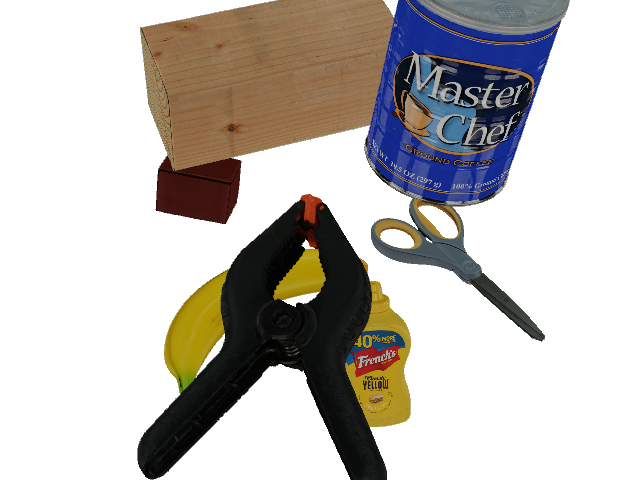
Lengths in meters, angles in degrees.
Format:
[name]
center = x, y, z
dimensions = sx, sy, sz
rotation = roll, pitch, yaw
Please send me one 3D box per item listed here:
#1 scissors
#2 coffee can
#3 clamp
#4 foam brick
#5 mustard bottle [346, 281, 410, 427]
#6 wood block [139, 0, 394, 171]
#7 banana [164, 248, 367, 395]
[scissors]
center = 0.111, 0.027, 0.942
dimensions = 0.096, 0.016, 0.202
rotation = -13, 43, -11
[coffee can]
center = 0.091, -0.108, 0.694
dimensions = 0.102, 0.140, 0.103
rotation = 6, 42, -6
[clamp]
center = -0.008, 0.056, 0.540
dimensions = 0.120, 0.171, 0.039
rotation = 16, -28, 9
[foam brick]
center = -0.126, -0.057, 1.107
dimensions = 0.078, 0.051, 0.053
rotation = 11, 32, 5
[mustard bottle]
center = 0.069, 0.145, 1.381
dimensions = 0.096, 0.192, 0.058
rotation = -2, 18, -3
[wood block]
center = -0.039, -0.141, 0.909
dimensions = 0.206, 0.090, 0.091
rotation = -14, -37, -14
[banana]
center = -0.050, 0.049, 0.803
dimensions = 0.197, 0.069, 0.037
rotation = -36, -5, -32
